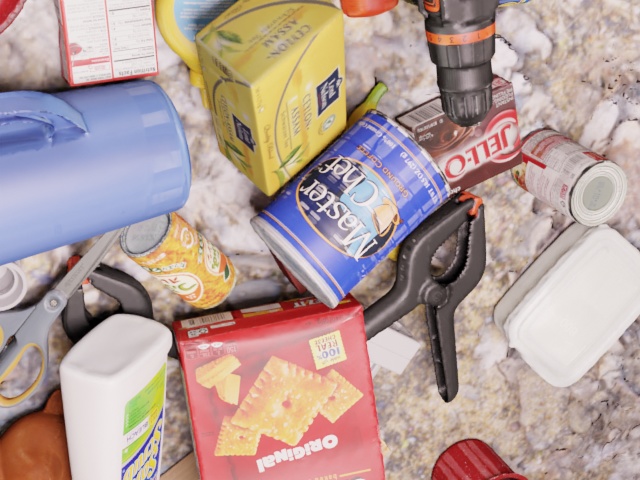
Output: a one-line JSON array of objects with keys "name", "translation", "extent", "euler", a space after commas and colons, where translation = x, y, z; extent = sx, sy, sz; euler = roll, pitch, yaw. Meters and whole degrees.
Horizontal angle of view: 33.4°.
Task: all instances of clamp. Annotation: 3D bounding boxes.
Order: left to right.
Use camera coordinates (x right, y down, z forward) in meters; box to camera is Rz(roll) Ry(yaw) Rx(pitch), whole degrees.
[{"name": "clamp", "translation": [-0.168, 0.082, 0.956], "extent": [0.120, 0.039, 0.171], "euler": [-25, 123, -14]}, {"name": "clamp", "translation": [0.109, 0.056, 1.025], "extent": [0.164, 0.036, 0.210], "euler": [28, 95, -31]}]

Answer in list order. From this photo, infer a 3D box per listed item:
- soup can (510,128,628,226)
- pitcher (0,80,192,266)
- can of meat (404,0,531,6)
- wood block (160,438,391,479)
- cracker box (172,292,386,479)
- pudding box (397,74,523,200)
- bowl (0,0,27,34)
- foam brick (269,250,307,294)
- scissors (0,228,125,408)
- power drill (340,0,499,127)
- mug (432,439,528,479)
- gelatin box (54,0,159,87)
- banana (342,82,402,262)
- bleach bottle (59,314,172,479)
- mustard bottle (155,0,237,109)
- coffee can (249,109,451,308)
[{"name": "soup can", "translation": [0.242, -0.062, 1.043], "extent": [0.068, 0.102, 0.068], "euler": [-11, 117, -21]}, {"name": "pitcher", "translation": [-0.224, -0.052, 0.804], "extent": [0.242, 0.149, 0.145], "euler": [-16, 110, -22]}, {"name": "can of meat", "translation": [0.125, -0.229, 0.905], "extent": [0.083, 0.102, 0.057], "euler": [-13, 118, -22]}, {"name": "wood block", "translation": [-0.047, 0.225, 1.053], "extent": [0.206, 0.091, 0.090], "euler": [-38, 125, -5]}, {"name": "cracker box", "translation": [-0.033, 0.165, 0.949], "extent": [0.164, 0.072, 0.214], "euler": [-10, 102, -9]}, {"name": "pudding box", "translation": [0.134, -0.095, 1.013], "extent": [0.113, 0.039, 0.090], "euler": [-24, 124, -12]}, {"name": "bowl", "translation": [-0.276, -0.201, 0.754], "extent": [0.161, 0.055, 0.162], "euler": [-11, 119, -21]}, {"name": "foam brick", "translation": [-0.006, 0.001, 0.986], "extent": [0.078, 0.051, 0.053], "euler": [-33, 124, -8]}, {"name": "scissors", "translation": [-0.244, 0.049, 0.896], "extent": [0.096, 0.016, 0.202], "euler": [25, 104, -10]}, {"name": "power drill", "translation": [0.076, -0.196, 0.845], "extent": [0.057, 0.188, 0.184], "euler": [-18, 119, -20]}, {"name": "mug", "translation": [0.188, 0.278, 1.198], "extent": [0.117, 0.082, 0.093], "euler": [7, 111, -28]}, {"name": "gelatin box", "translation": [-0.168, -0.169, 0.837], "extent": [0.073, 0.030, 0.089], "euler": [-13, 119, -22]}, {"name": "banana", "translation": [0.056, -0.045, 1.001], "extent": [0.069, 0.037, 0.198], "euler": [-23, 122, -11]}, {"name": "bleach bottle", "translation": [-0.174, 0.196, 0.936], "extent": [0.102, 0.068, 0.251], "euler": [-46, 145, -54]}, {"name": "mustard bottle", "translation": [-0.082, -0.197, 0.847], "extent": [0.096, 0.058, 0.192], "euler": [-7, 117, -22]}, {"name": "coffee can", "translation": [0.026, -0.026, 0.903], "extent": [0.140, 0.103, 0.102], "euler": [-44, 125, -7]}]
